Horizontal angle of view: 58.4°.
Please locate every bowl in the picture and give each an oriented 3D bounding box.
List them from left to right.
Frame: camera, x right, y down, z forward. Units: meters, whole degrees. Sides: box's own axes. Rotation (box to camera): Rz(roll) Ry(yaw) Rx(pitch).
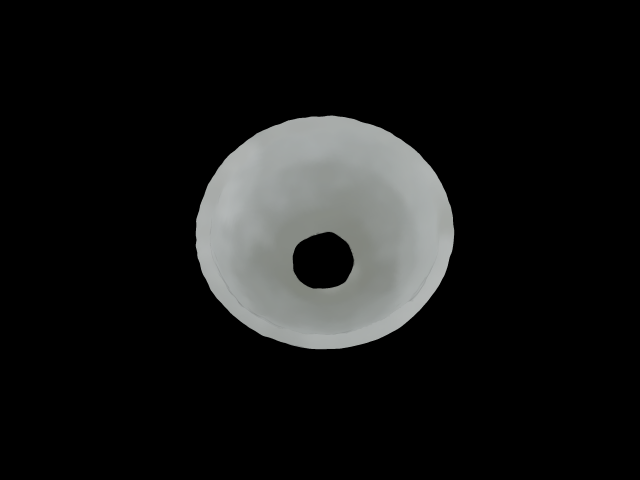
[{"bbox_3d":[0.004,0.001,0.400,0.167,0.075,0.167,0,66,0],"label":"bowl"}]
